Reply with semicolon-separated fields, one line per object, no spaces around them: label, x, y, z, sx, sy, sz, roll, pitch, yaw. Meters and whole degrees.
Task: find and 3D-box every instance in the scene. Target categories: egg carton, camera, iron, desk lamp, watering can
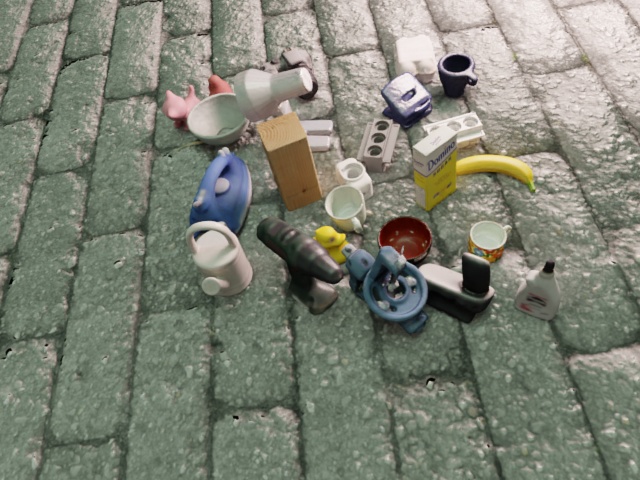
egg carton;0.250;-0.481;1.520;0.107;0.069;0.150;-7;55;6
camera;-0.073;-0.440;1.532;0.143;0.101;0.136;-25;55;-7
iron;-0.230;-0.127;1.318;0.118;0.142;0.258;4;56;14
desk lamp;-0.085;-0.321;1.382;0.203;0.214;0.118;-1;55;10
watering can;-0.207;0.033;1.170;0.101;0.194;0.172;-24;55;-6

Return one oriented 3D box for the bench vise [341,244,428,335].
bench vise;0.107;0.070;1.070;0.206;0.220;0.122;23;63;24

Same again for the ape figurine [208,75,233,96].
ape figurine;-0.275;-0.409;1.553;0.076;0.092;0.078;32;67;28

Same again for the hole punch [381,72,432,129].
hole punch;0.217;-0.349;1.421;0.109;0.091;0.100;-39;58;-16

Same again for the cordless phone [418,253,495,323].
cordless phone;0.253;0.062;1.070;0.147;0.185;0.094;20;61;23

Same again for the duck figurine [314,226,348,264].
duck figurine;0.011;0.004;1.216;0.104;0.086;0.077;4;56;13

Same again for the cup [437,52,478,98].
cup;0.348;-0.399;1.429;0.092;0.095;0.117;-35;56;-14

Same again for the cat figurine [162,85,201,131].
cat figurine;-0.366;-0.355;1.517;0.067;0.118;0.128;21;62;23

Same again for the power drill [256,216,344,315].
power drill;-0.027;0.055;1.112;0.076;0.209;0.228;-42;58;-18

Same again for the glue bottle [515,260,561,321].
glue bottle;0.400;0.085;1.034;0.078;0.173;0.037;17;60;21

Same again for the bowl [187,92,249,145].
bowl;-0.253;-0.300;1.484;0.167;0.075;0.167;-5;55;7
